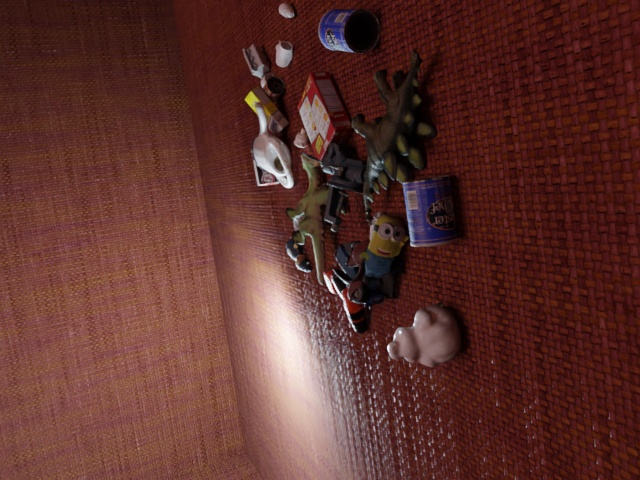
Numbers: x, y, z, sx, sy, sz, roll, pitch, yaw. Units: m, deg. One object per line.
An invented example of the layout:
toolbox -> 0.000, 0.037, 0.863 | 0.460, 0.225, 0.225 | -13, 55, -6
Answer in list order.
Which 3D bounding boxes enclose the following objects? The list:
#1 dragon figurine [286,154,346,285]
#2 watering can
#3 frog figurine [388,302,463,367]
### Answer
dragon figurine -> 0.005, -0.083, 1.645 | 0.239, 0.123, 0.415 | -40, 64, 55
watering can -> -0.190, -0.354, 1.919 | 0.226, 0.105, 0.342 | 26, 142, 60
frog figurine -> 0.234, 0.221, 1.160 | 0.124, 0.160, 0.135 | 33, 130, 57
